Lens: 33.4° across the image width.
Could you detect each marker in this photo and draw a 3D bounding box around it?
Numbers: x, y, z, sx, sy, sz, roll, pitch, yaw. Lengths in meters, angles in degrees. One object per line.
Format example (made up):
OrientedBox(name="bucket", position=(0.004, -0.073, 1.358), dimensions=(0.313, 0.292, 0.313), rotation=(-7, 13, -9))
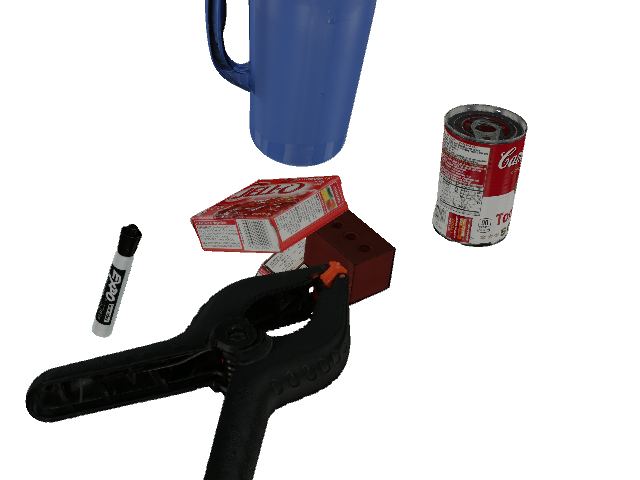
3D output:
OrientedBox(name="marker", position=(-0.185, 0.037, 0.969), dimensions=(0.020, 0.121, 0.020), rotation=(17, 30, -10))

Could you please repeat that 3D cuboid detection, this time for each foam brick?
OrientedBox(name="foam brick", position=(0.028, 0.015, 1.038), dimensions=(0.052, 0.051, 0.078), rotation=(-22, 44, -31))

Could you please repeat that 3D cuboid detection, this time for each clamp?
OrientedBox(name="clamp", position=(-0.035, 0.065, 0.498), dimensions=(0.171, 0.039, 0.120), rotation=(-29, 51, -33))

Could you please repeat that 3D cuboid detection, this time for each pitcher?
OrientedBox(name="pitcher", position=(-0.025, -0.195, 1.101), dimensions=(0.149, 0.243, 0.144), rotation=(30, 50, 19))

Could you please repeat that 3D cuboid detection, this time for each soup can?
OrientedBox(name="soup can", position=(0.132, -0.054, 0.897), dimensions=(0.068, 0.102, 0.068), rotation=(3, 32, -2))

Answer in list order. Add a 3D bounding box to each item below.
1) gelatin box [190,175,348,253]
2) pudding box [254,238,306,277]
OrientedBox(name="gelatin box", position=(-0.037, -0.020, 0.759), dimensions=(0.089, 0.030, 0.073), rotation=(1, 26, 46))
OrientedBox(name="pudding box", position=(-0.054, 0.050, 1.269), dimensions=(0.039, 0.090, 0.113), rotation=(32, 28, 4))
